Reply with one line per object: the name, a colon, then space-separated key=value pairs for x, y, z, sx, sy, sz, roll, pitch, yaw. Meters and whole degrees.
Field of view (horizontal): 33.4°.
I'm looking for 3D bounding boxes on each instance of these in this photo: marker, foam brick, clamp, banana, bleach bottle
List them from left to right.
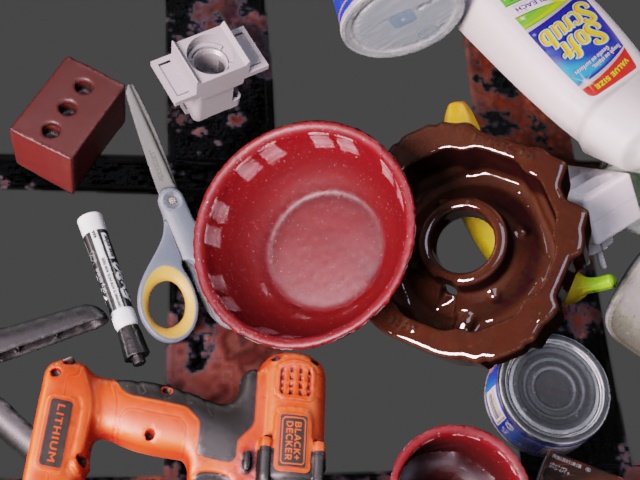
clamp: x=-0.232 y=0.097 z=0.715 sx=0.171 sy=0.039 sz=0.120 roll=3 pitch=61 yaw=-8
foam brick: x=-0.188 y=-0.086 z=0.800 sx=0.053 sy=0.051 sz=0.078 roll=27 pitch=64 yaw=4
marker: x=-0.148 y=0.035 z=0.767 sx=0.020 sy=0.020 sz=0.121 roll=-17 pitch=68 yaw=-16
banana: x=0.144 y=-0.018 z=0.814 sx=0.037 sy=0.070 sz=0.198 roll=6 pitch=42 yaw=-55
bleach bottle: x=0.207 y=-0.134 z=0.831 sx=0.102 sy=0.068 sz=0.251 roll=-21 pitch=49 yaw=-16

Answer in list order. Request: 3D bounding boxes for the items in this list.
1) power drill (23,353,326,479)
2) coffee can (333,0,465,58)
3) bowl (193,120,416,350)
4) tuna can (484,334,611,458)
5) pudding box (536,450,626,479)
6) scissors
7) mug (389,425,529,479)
power drill: x=-0.088 y=0.152 z=0.667 sx=0.187 sy=0.057 sz=0.184 roll=8 pitch=58 yaw=-8
coffee can: x=0.052 y=-0.237 z=0.881 sx=0.102 sy=0.103 sz=0.140 roll=-8 pitch=66 yaw=-13
bowl: x=-0.005 y=0.001 z=0.744 sx=0.162 sy=0.055 sz=0.162 roll=-6 pitch=73 yaw=19
tuna can: x=0.164 y=0.111 z=0.771 sx=0.086 sy=0.034 sz=0.086 roll=3 pitch=64 yaw=-7
pudding box: x=0.190 y=0.201 z=0.706 sx=0.113 sy=0.039 sz=0.090 roll=18 pitch=42 yaw=15
scissors: x=-0.120 y=-0.011 z=0.776 sx=0.096 sy=0.016 sz=0.202 roll=-34 pitch=85 yaw=-18
mug: x=0.072 y=0.179 z=0.698 sx=0.117 sy=0.081 sz=0.093 roll=-12 pitch=67 yaw=-14
